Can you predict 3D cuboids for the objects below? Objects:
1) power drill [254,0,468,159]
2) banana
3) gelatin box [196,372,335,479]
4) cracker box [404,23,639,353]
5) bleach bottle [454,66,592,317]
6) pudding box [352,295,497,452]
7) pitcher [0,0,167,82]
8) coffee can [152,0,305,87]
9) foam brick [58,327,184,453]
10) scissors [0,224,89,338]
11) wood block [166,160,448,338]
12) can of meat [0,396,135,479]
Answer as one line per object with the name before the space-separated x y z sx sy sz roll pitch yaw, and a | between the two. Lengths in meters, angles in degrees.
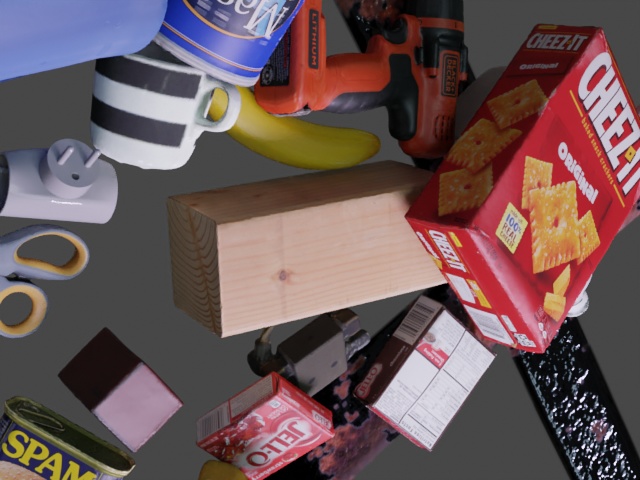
power drill | 0.040 -0.158 0.823 0.187 0.057 0.184 0 92 -39
banana | -0.032 -0.096 0.825 0.197 0.037 0.069 33 85 -33
gelatin box | -0.044 0.153 0.864 0.089 0.030 0.073 -34 126 21
cracker box | 0.179 -0.041 0.857 0.213 0.072 0.164 -53 131 -20
bleach bottle | 0.194 -0.029 0.968 0.102 0.068 0.250 -45 124 -16
pudding box | 0.095 0.121 0.962 0.090 0.039 0.113 42 82 -33
pitcher | -0.219 -0.139 0.606 0.242 0.145 0.149 -26 122 -39
coffee can | -0.051 -0.188 0.706 0.102 0.103 0.140 21 113 -34
foam brick | -0.148 0.110 0.786 0.053 0.078 0.051 -45 122 -12
scissors | -0.239 0.023 0.706 0.201 0.016 0.096 2 114 -53
wood block | -0.005 0.001 0.836 0.205 0.090 0.091 -11 110 -29
can of meat | -0.199 0.174 0.767 0.102 0.057 0.084 30 90 0
